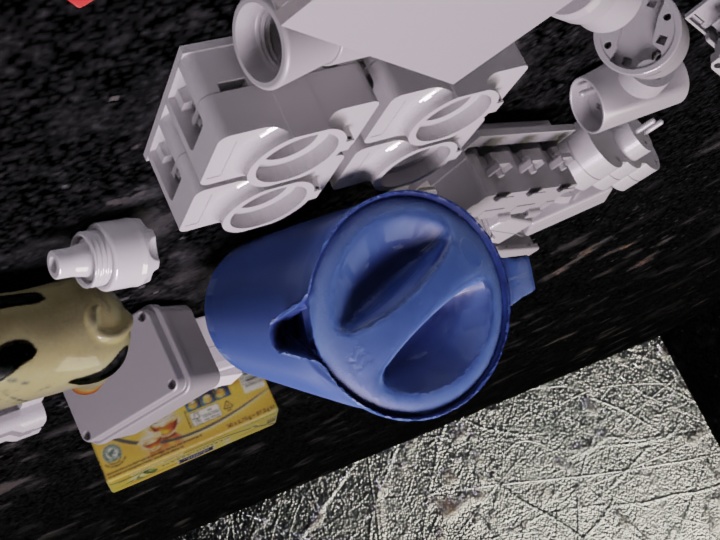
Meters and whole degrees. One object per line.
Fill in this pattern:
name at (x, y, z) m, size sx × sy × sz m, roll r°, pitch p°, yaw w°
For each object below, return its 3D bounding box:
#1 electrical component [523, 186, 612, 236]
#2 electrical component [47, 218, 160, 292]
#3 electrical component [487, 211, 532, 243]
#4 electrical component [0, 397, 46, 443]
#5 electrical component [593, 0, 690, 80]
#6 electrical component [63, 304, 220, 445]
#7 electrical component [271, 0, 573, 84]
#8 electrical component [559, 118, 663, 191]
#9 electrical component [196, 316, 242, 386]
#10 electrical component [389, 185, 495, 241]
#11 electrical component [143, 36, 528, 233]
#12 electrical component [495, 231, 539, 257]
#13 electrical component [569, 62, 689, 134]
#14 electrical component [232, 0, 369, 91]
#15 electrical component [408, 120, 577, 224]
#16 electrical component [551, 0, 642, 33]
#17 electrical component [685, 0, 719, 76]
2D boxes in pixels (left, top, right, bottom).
electrical component at (0.181, -0.077, 0.967) m, size 0.083 × 0.047 × 0.075 m, roll -24°, pitch 166°, yaw -5°
electrical component at (-0.157, -0.008, 0.652) m, size 0.062 × 0.043 × 0.043 m, roll -12°, pitch 161°, yaw -39°
electrical component at (0.100, -0.044, 0.948) m, size 0.077 × 0.047 × 0.066 m, roll -31°, pitch 165°, yaw 24°
electrical component at (-0.281, 0.107, 0.826) m, size 0.057 × 0.058 × 0.078 m, roll -19°, pitch 166°, yaw -34°
electrical component at (0.184, -0.151, 0.696) m, size 0.055 × 0.055 × 0.047 m, roll -32°, pitch 168°, yaw 24°
electrical component at (-0.181, 0.084, 0.870) m, size 0.113 × 0.078 × 0.057 m, roll -31°, pitch 167°, yaw 22°
electrical component at (0.028, -0.139, 0.454) m, size 0.089 × 0.061 × 0.150 m, roll -32°, pitch 164°, yaw 26°
electrical component at (0.224, -0.108, 0.918) m, size 0.074 × 0.052 × 0.138 m, roll -34°, pitch 164°, yaw 32°
electrical component at (-0.145, 0.080, 0.949) m, size 0.096 × 0.061 × 0.062 m, roll -14°, pitch 162°, yaw -38°
electrical component at (0.047, -0.033, 0.860) m, size 0.096 × 0.061 × 0.061 m, roll -14°, pitch 170°, yaw -36°
electrical component at (-0.012, -0.084, 0.588) m, size 0.186 × 0.060 × 0.105 m, roll -18°, pitch 164°, yaw -27°
electrical component at (0.113, -0.019, 1.056) m, size 0.100 × 0.048 × 0.100 m, roll -35°, pitch 163°, yaw 33°
electrical component at (0.203, -0.140, 0.784) m, size 0.077 × 0.044 × 0.079 m, roll -21°, pitch 165°, yaw -17°
electrical component at (-0.022, -0.113, 0.509) m, size 0.065 × 0.044 × 0.044 m, roll -21°, pitch 166°, yaw -35°
electrical component at (0.108, -0.074, 0.820) m, size 0.121 × 0.063 × 0.079 m, roll -11°, pitch 160°, yaw -45°
electrical component at (0.126, -0.156, 0.592) m, size 0.045 × 0.045 × 0.055 m, roll -34°, pitch 163°, yaw 32°
electrical component at (0.274, -0.162, 0.761) m, size 0.081 × 0.063 × 0.042 m, roll 31°, pitch 135°, yaw -21°
